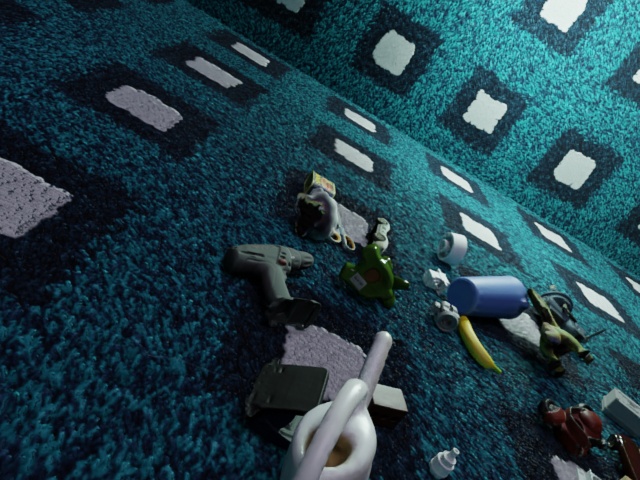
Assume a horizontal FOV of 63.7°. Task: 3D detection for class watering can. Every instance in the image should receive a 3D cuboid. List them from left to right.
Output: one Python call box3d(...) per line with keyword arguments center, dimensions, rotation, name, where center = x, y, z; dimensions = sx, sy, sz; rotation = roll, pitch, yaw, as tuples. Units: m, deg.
box3d(center=(0.025, 0.273, 0.679), dimensions=(0.104, 0.221, 0.352), rotation=(21, 22, 16), name="watering can")

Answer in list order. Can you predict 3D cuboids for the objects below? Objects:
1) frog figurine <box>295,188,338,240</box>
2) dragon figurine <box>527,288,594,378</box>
box3d(center=(0.004, -0.070, 1.392), dimensions=(0.160, 0.122, 0.138), rotation=(-6, 77, -66), name="frog figurine")
box3d(center=(0.651, 0.246, 1.476), dimensions=(0.404, 0.121, 0.248), rotation=(43, 21, -45), name="dragon figurine")
